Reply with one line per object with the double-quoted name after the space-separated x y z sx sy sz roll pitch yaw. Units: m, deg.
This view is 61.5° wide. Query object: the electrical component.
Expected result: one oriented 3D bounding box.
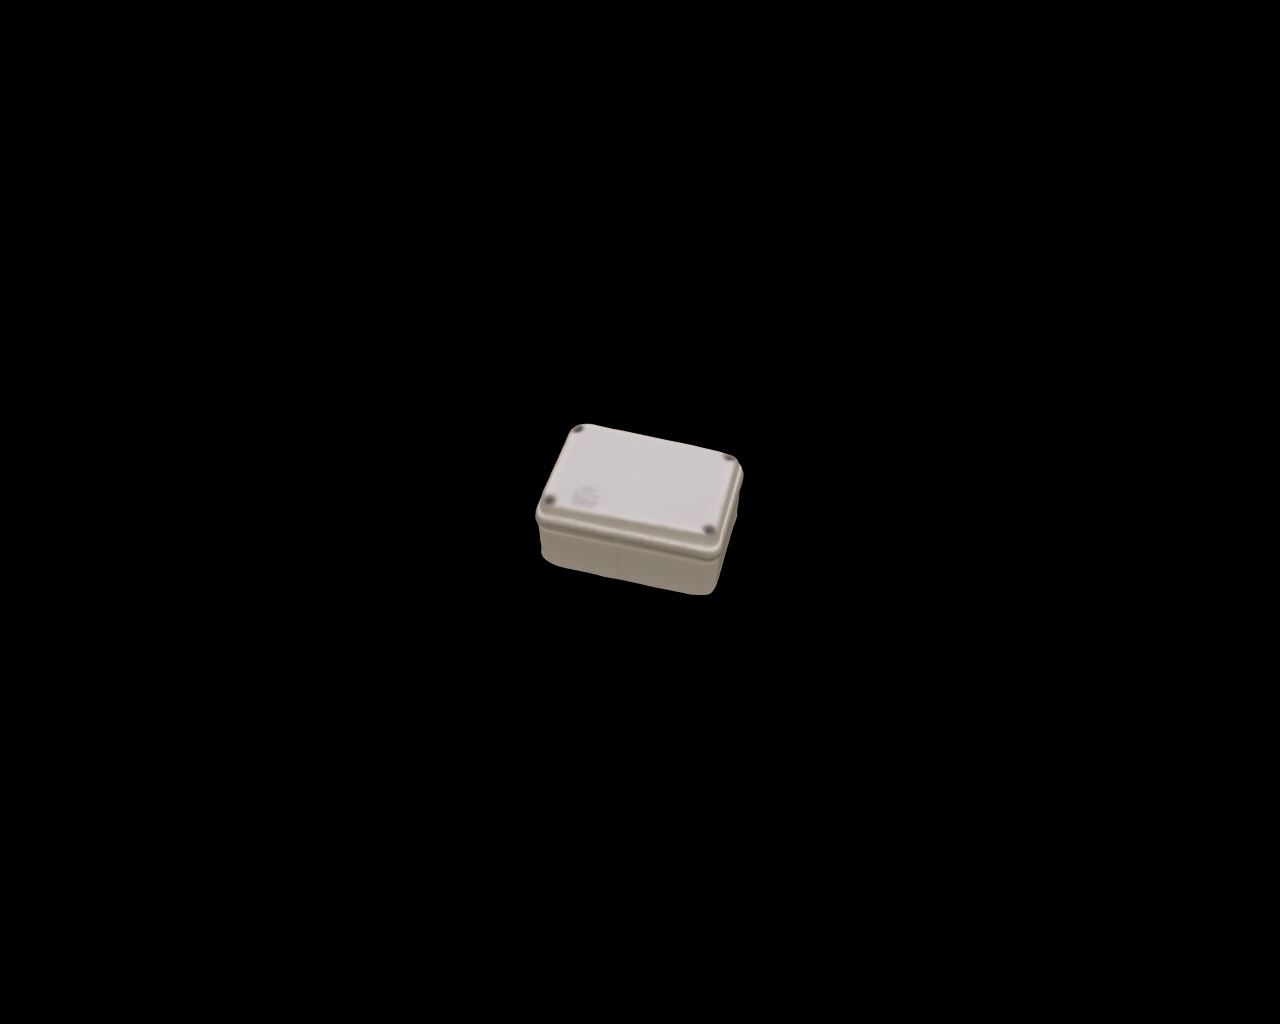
0.001 -0.003 0.650 0.113 0.078 0.057 12 -39 10 "electrical component"
